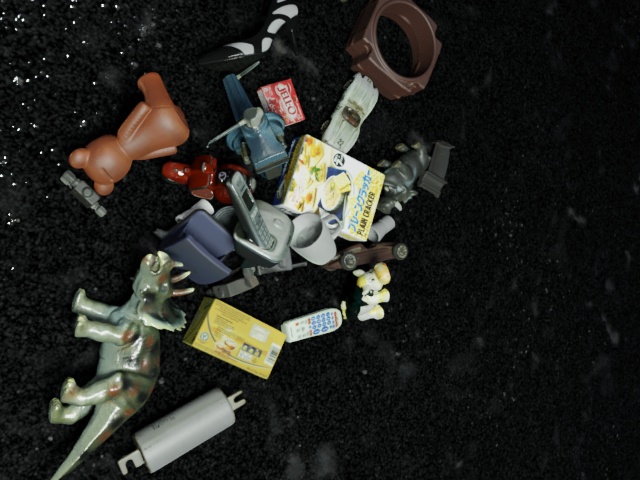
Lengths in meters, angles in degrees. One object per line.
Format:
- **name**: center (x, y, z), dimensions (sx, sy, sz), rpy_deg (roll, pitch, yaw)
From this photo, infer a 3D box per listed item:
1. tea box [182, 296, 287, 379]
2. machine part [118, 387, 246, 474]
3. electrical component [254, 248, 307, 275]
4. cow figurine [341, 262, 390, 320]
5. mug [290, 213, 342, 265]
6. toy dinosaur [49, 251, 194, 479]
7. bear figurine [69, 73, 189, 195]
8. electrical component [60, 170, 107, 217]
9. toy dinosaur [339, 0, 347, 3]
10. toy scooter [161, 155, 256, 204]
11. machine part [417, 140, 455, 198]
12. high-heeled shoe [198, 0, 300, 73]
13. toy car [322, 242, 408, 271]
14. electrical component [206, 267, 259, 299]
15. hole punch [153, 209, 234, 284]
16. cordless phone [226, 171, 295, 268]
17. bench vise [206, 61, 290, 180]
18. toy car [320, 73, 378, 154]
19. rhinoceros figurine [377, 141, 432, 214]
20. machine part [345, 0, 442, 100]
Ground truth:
- **tea box**: center (-0.162, 0.187, 1.027), dimensions (0.169, 0.068, 0.098), rpy_deg (34, 72, -24)
- **machine part**: center (-0.244, 0.339, 0.969), dimensions (0.243, 0.079, 0.079), rpy_deg (-24, 100, -28)
- **electrical component**: center (-0.085, 0.039, 1.073), dimensions (0.119, 0.075, 0.047), rpy_deg (-10, 94, -26)
- **cow figurine**: center (0.094, 0.109, 1.135), dimensions (0.098, 0.167, 0.068), rpy_deg (-8, 51, -12)
- **mug**: center (-0.002, -0.003, 1.092), dimensions (0.109, 0.081, 0.107), rpy_deg (-41, 145, -3)
- **toy dinosaur**: center (-0.332, 0.209, 0.905), dimensions (0.192, 0.131, 0.404), rpy_deg (13, 88, -29)
- **bear figurine**: center (-0.329, -0.176, 0.930), dimensions (0.196, 0.132, 0.120), rpy_deg (-29, 142, 1)
- **electrical component**: center (-0.394, -0.077, 0.901), dimensions (0.021, 0.063, 0.094), rpy_deg (-49, 112, -23)
- **toy dinosaur**: center (-0.008, -0.585, 1.068), dimensions (0.471, 0.199, 0.105), rpy_deg (-3, 87, -32)
- **toy scooter**: center (-0.189, -0.114, 0.982), dimensions (0.184, 0.135, 0.075), rpy_deg (10, 82, -31)
- **machine part**: center (0.285, -0.180, 1.319), dimensions (0.084, 0.039, 0.139), rpy_deg (25, 78, -22)
- **high-heeled shoe**: center (-0.140, -0.418, 1.057), dimensions (0.249, 0.086, 0.145), rpy_deg (-20, 92, -31)
- **toy car**: center (0.097, 0.033, 1.173), dimensions (0.202, 0.089, 0.053), rpy_deg (-8, 93, -29)
- **electrical component**: center (-0.163, 0.078, 1.016), dimensions (0.078, 0.102, 0.045), rpy_deg (-17, 94, -39)
- **hole punch**: center (-0.221, 0.025, 0.960), dimensions (0.142, 0.116, 0.092), rpy_deg (42, 27, -29)
- **cordless phone**: center (-0.119, -0.053, 0.962), dimensions (0.147, 0.089, 0.184), rpy_deg (-73, 149, -54)
- **bench vise**: center (-0.133, -0.222, 1.003), dimensions (0.129, 0.223, 0.240), rpy_deg (-27, 72, 8)
- **toy car**: center (0.067, -0.277, 1.182), dimensions (0.073, 0.056, 0.201), rpy_deg (35, 72, -25)
- **rhinoceros figurine**: center (0.186, -0.144, 1.245), dimensions (0.190, 0.073, 0.112), rpy_deg (-52, 123, -23)
- **machine part**: center (0.173, -0.444, 1.234), dimensions (0.201, 0.087, 0.201), rpy_deg (30, 74, -25)
